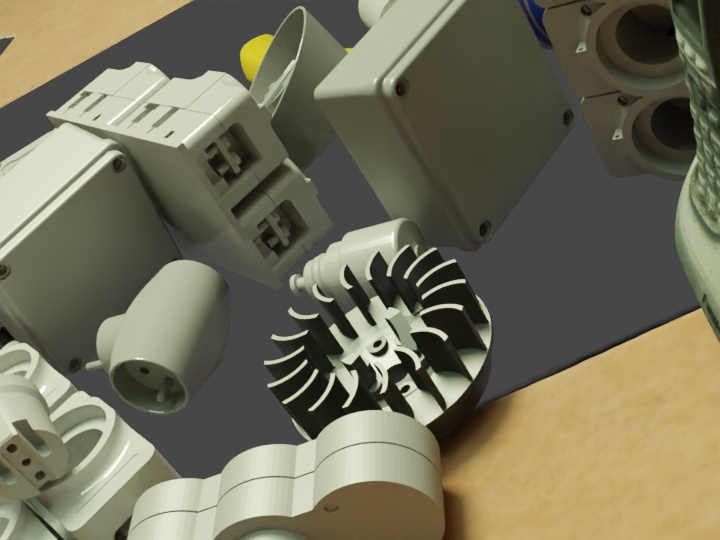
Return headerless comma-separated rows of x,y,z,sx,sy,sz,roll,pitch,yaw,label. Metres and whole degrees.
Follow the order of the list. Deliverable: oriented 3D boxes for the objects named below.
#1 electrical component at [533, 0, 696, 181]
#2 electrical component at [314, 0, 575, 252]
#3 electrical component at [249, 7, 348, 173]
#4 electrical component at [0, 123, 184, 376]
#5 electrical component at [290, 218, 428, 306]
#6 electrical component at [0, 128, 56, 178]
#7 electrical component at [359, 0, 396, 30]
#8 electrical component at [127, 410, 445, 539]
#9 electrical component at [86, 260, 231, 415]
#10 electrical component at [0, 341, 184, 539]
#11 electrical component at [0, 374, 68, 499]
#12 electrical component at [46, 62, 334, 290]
0.136,-0.118,0.489,0.089,0.150,0.061,-7,40,35,electrical component
0.047,-0.084,0.558,0.056,0.108,0.108,5,47,48,electrical component
-0.043,-0.110,0.694,0.099,0.064,0.099,-45,22,24,electrical component
-0.175,-0.012,0.645,0.056,0.108,0.108,26,62,34,electrical component
0.000,0.000,0.550,0.078,0.040,0.040,-14,37,27,electrical component
-0.227,-0.051,0.797,0.078,0.057,0.113,-32,32,2,electrical component
0.031,-0.177,0.757,0.043,0.043,0.081,-32,32,0,electrical component
-0.032,0.111,0.417,0.138,0.052,0.073,-22,34,16,electrical component
-0.117,0.040,0.593,0.079,0.044,0.077,-14,37,27,electrical component
-0.166,0.108,0.530,0.105,0.060,0.186,-45,34,-19,electrical component
-0.151,0.073,0.468,0.040,0.040,0.046,-40,39,-12,electrical component
-0.106,-0.065,0.666,0.060,0.105,0.186,-45,34,-19,electrical component
